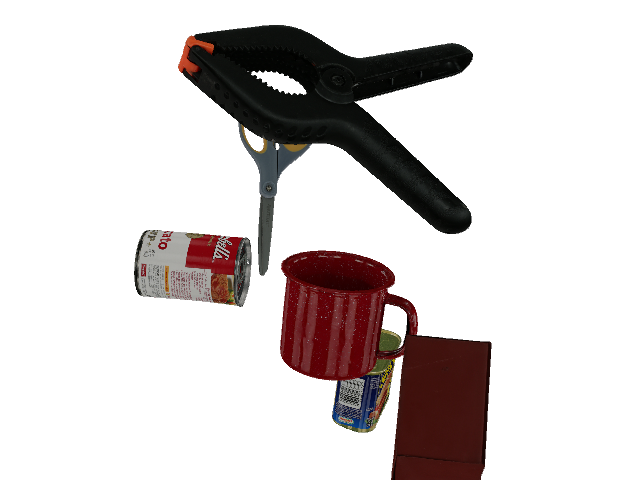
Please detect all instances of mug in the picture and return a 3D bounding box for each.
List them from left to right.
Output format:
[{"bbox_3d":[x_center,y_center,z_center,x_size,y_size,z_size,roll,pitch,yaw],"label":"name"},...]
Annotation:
[{"bbox_3d":[0.022,0.064,0.872,0.117,0.081,0.093,10,19,12],"label":"mug"}]

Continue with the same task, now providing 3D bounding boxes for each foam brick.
[{"bbox_3d":[0.071,0.102,0.627,0.051,0.078,0.053,6,-30,5],"label":"foam brick"}]

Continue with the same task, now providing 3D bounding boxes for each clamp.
[{"bbox_3d":[0.011,-0.086,0.702,0.209,0.164,0.036,10,-38,-15],"label":"clamp"}]

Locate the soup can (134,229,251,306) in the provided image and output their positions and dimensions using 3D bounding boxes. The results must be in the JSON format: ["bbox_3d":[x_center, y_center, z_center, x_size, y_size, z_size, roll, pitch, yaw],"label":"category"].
[{"bbox_3d":[-0.124,0.027,1.045,0.102,0.068,0.068,5,1,7],"label":"soup can"}]

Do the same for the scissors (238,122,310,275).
[{"bbox_3d":[-0.041,-0.067,1.189,0.096,0.202,0.016,-10,-7,-11],"label":"scissors"}]

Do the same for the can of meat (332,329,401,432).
[{"bbox_3d":[0.052,0.159,1.226,0.057,0.084,0.102,14,25,13],"label":"can of meat"}]
